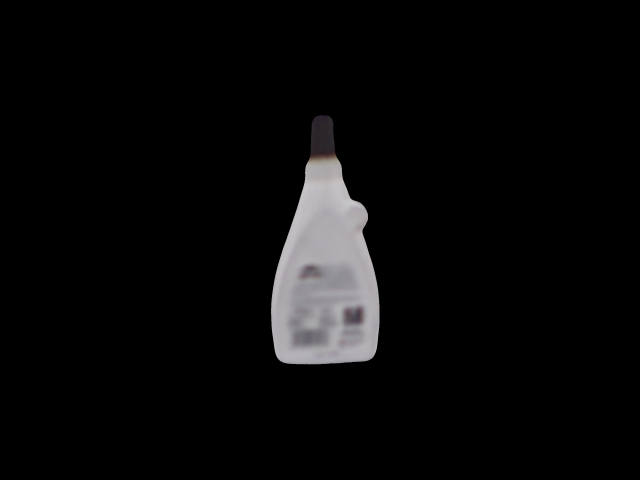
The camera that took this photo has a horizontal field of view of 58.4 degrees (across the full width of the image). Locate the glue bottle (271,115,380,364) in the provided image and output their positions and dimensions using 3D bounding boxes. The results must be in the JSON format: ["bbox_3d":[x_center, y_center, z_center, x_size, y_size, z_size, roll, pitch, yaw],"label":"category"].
[{"bbox_3d":[0.004,0.001,0.400,0.078,0.173,0.037,-1,15,-3],"label":"glue bottle"}]
